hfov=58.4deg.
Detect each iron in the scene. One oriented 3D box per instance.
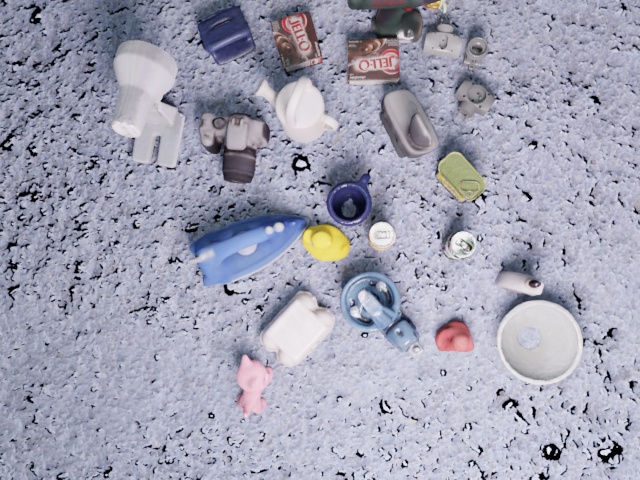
[{"bbox_3d":[-0.145,0.003,1.170,0.258,0.141,0.118,-24,85,2],"label":"iron"}]

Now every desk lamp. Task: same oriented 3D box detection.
[{"bbox_3d":[-0.349,-0.270,1.162,0.118,0.213,0.203,8,87,4],"label":"desk lamp"}]

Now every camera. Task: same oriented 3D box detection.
[{"bbox_3d":[-0.185,-0.193,1.204,0.143,0.101,0.137,5,87,4],"label":"camera"}]

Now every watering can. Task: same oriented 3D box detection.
[{"bbox_3d":[-0.047,-0.268,1.154,0.172,0.194,0.101,4,87,4],"label":"watering can"}]

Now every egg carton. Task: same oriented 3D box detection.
[{"bbox_3d":[-0.046,0.186,1.189,0.107,0.069,0.150,42,90,5],"label":"egg carton"}]

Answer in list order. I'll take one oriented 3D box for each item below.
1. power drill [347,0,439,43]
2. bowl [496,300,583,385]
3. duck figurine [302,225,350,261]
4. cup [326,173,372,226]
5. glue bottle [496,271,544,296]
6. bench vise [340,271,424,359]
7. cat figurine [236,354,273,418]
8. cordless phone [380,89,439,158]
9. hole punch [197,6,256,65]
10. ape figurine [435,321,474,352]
[{"bbox_3d":[0.170,-0.473,1.147,0.229,0.208,0.076,1,86,4],"label":"power drill"},{"bbox_3d":[0.434,0.203,1.157,0.167,0.075,0.167,0,86,3],"label":"bowl"},{"bbox_3d":[0.011,0.004,1.188,0.104,0.086,0.077,20,88,5],"label":"duck figurine"},{"bbox_3d":[0.068,-0.082,1.186,0.091,0.095,0.118,32,89,5],"label":"cup"},{"bbox_3d":[0.400,0.086,1.117,0.078,0.173,0.037,17,88,5],"label":"glue bottle"},{"bbox_3d":[0.129,0.137,1.106,0.207,0.220,0.121,28,89,5],"label":"bench vise"},{"bbox_3d":[-0.139,0.296,1.163,0.067,0.118,0.128,10,87,4],"label":"cat figurine"},{"bbox_3d":[0.182,-0.245,1.144,0.094,0.185,0.147,-30,85,1],"label":"cordless phone"},{"bbox_3d":[-0.206,-0.446,1.226,0.108,0.091,0.101,-25,85,2],"label":"hole punch"},{"bbox_3d":[0.277,0.203,1.157,0.077,0.092,0.076,31,89,5],"label":"ape figurine"}]
